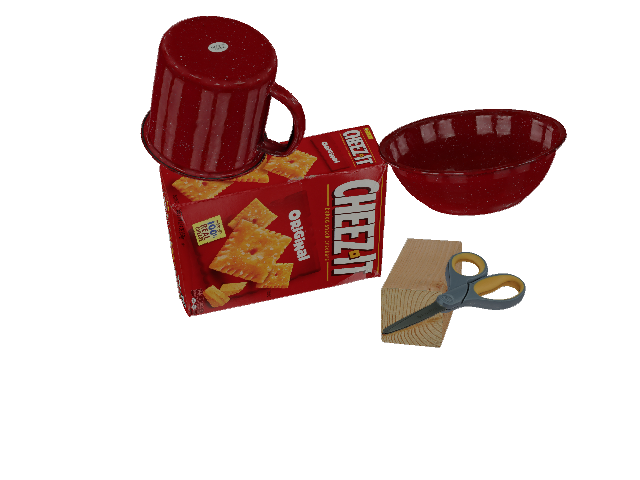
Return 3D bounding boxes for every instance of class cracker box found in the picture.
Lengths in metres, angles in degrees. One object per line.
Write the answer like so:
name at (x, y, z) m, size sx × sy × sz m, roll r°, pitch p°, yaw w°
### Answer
cracker box at (-0.044, -0.016, 1.071) m, size 0.213 × 0.164 × 0.072 m, roll -11°, pitch 47°, yaw -10°

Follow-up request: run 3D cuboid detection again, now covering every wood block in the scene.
wood block at (0.156, 0.075, 1.619) m, size 0.091 × 0.090 × 0.206 m, roll 4°, pitch 22°, yaw 14°

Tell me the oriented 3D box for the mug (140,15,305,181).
mug at (-0.065, -0.097, 0.744) m, size 0.117 × 0.082 × 0.093 m, roll 25°, pitch 45°, yaw 9°

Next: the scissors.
scissors at (0.126, 0.052, 1.115) m, size 0.201 × 0.016 × 0.096 m, roll -7°, pitch 40°, yaw -30°

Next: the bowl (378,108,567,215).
bowl at (0.134, -0.064, 0.931) m, size 0.162 × 0.055 × 0.162 m, roll -8°, pitch 24°, yaw 3°
